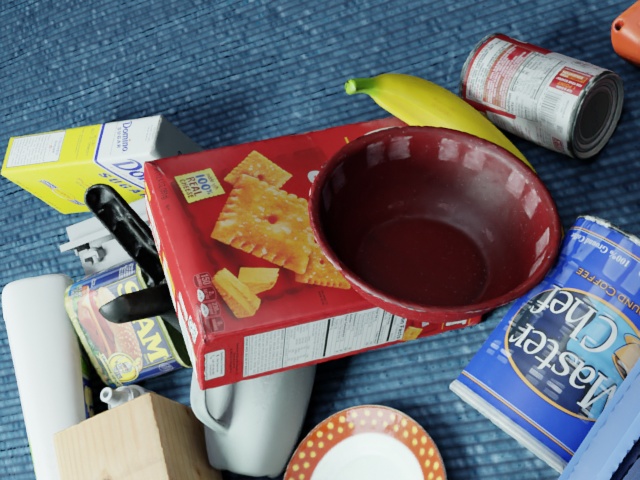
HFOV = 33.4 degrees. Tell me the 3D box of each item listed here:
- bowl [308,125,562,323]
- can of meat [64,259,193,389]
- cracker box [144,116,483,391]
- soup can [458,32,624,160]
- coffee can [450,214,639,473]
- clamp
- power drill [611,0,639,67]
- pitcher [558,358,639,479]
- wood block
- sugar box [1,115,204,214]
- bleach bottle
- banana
[{"bbox_3d":[0.071,-0.001,0.693,0.162,0.055,0.162,2,48,-3],"label":"bowl"},{"bbox_3d":[-0.151,0.065,0.878,0.084,0.057,0.102,-20,98,25],"label":"can of meat"},{"bbox_3d":[-0.005,0.001,0.769,0.213,0.072,0.164,-12,54,-14],"label":"cracker box"},{"bbox_3d":[0.162,-0.107,0.788,0.102,0.068,0.068,29,83,37],"label":"soup can"},{"bbox_3d":[0.164,0.069,0.676,0.103,0.102,0.140,36,87,38],"label":"coffee can"},{"bbox_3d":[-0.119,0.025,0.824,0.039,0.171,0.120,-25,63,21],"label":"clamp"},{"bbox_3d":[0.283,-0.101,0.721,0.184,0.057,0.188,-37,56,6],"label":"power drill"},{"bbox_3d":[0.168,0.170,0.574,0.149,0.145,0.243,36,90,0],"label":"pitcher"},{"bbox_3d":[-0.114,0.226,0.759,0.091,0.090,0.206,-25,62,13],"label":"wood block"},{"bbox_3d":[-0.190,-0.065,0.966,0.176,0.093,0.048,-2,66,31],"label":"sugar box"},{"bbox_3d":[-0.212,0.159,0.876,0.068,0.103,0.251,-10,64,-10],"label":"bleach bottle"},{"bbox_3d":[0.107,-0.064,0.781,0.198,0.037,0.069,38,54,4],"label":"banana"}]
